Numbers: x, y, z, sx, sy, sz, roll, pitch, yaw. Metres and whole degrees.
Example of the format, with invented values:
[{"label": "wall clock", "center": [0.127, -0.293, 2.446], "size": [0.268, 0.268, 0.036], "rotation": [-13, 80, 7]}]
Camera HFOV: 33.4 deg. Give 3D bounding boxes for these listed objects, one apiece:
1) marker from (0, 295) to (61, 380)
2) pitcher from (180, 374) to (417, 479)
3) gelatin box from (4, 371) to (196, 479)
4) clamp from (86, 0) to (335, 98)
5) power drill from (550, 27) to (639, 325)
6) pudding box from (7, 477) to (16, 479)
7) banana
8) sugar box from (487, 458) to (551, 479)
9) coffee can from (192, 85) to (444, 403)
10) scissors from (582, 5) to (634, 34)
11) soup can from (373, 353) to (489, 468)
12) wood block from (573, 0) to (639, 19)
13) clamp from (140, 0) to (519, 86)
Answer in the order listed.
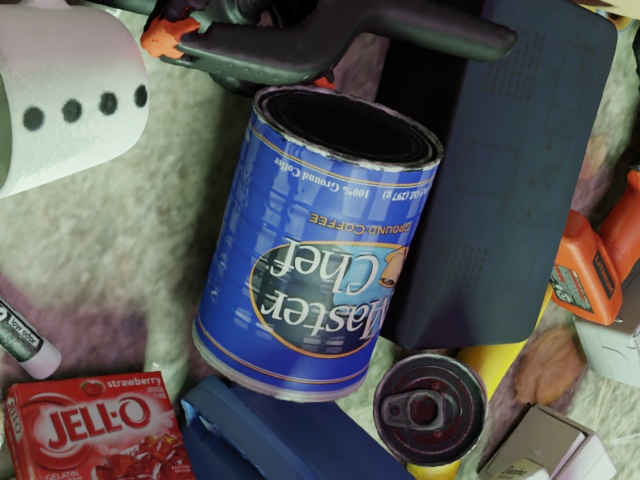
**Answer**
[{"label": "marker", "center": [-0.172, 0.027, 0.527], "size": [0.020, 0.020, 0.121], "rotation": [-47, 128, -15]}, {"label": "pitcher", "center": [0.016, 0.175, 0.574], "size": [0.149, 0.243, 0.145], "rotation": [6, 107, -39]}, {"label": "gelatin box", "center": [-0.116, 0.109, 0.561], "size": [0.089, 0.073, 0.030], "rotation": [1, 144, -38]}, {"label": "clamp", "center": [-0.043, -0.139, 0.556], "size": [0.171, 0.039, 0.120], "rotation": [34, 88, -46]}, {"label": "power drill", "center": [0.230, -0.045, 0.784], "size": [0.187, 0.057, 0.184], "rotation": [-45, 127, -16]}, {"label": "pudding box", "center": [-0.140, 0.172, 0.588], "size": [0.113, 0.039, 0.090], "rotation": [-9, 110, -36]}, {"label": "banana", "center": [0.108, 0.111, 0.763], "size": [0.198, 0.037, 0.069], "rotation": [-64, 155, 1]}, {"label": "sugar box", "center": [0.095, 0.235, 0.738], "size": [0.176, 0.048, 0.093], "rotation": [-28, 93, -11]}, {"label": "coffee can", "center": [-0.004, 0.001, 0.572], "size": [0.102, 0.103, 0.140], "rotation": [-3, 121, -37]}, {"label": "scissors", "center": [0.200, -0.225, 0.726], "size": [0.096, 0.016, 0.202], "rotation": [5, 103, -40]}, {"label": "soup can", "center": [0.073, 0.106, 0.681], "size": [0.068, 0.068, 0.102], "rotation": [-64, 168, -1]}, {"label": "wood block", "center": [0.220, -0.185, 0.665], "size": [0.205, 0.091, 0.090], "rotation": [10, 99, -18]}, {"label": "clamp", "center": [-0.001, -0.145, 0.531], "size": [0.209, 0.036, 0.164], "rotation": [-23, 94, -32]}]
